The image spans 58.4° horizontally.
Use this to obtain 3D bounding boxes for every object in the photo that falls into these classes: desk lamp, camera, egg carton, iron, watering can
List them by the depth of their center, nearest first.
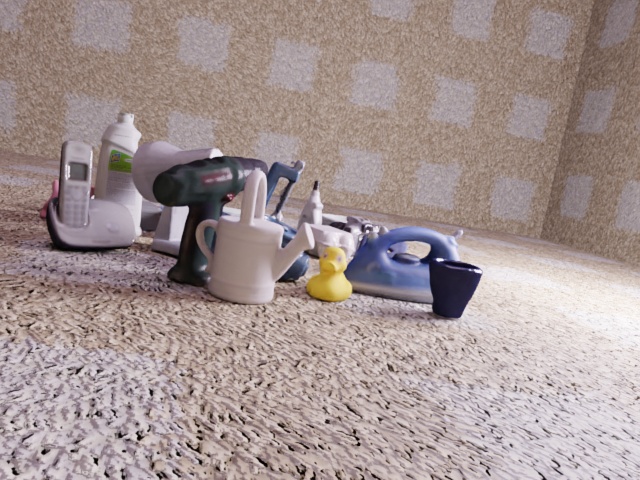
[{"bbox_3d":[-0.098,-0.008,0.867,0.173,0.194,0.100,8,8,-15],"label":"watering can"},{"bbox_3d":[0.159,0.036,1.090,0.259,0.141,0.118,7,8,-20],"label":"iron"},{"bbox_3d":[-0.267,-0.081,1.116,0.202,0.213,0.118,14,8,24],"label":"desk lamp"},{"bbox_3d":[0.013,0.005,1.396,0.107,0.069,0.149,5,9,-36],"label":"egg carton"},{"bbox_3d":[0.093,-0.016,1.539,0.144,0.101,0.136,4,10,-40],"label":"camera"}]

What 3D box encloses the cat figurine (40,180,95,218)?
[{"bbox_3d":[-0.535,-0.095,1.220,0.127,0.118,0.067,15,9,34],"label":"cat figurine"}]

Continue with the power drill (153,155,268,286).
[{"bbox_3d":[-0.176,-0.037,0.929,0.075,0.208,0.230,14,9,30],"label":"power drill"}]

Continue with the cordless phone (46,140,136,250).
[{"bbox_3d":[-0.395,-0.075,1.006,0.093,0.185,0.148,17,10,41],"label":"cordless phone"}]

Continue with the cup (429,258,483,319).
[{"bbox_3d":[0.220,0.083,0.997,0.092,0.095,0.117,6,8,-26],"label":"cup"}]

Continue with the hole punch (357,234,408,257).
[{"bbox_3d":[0.132,0.039,1.225,0.108,0.091,0.101,11,8,8],"label":"hole punch"}]

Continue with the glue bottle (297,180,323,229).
[{"bbox_3d":[-0.021,-0.078,1.569,0.037,0.173,0.077,3,10,-42],"label":"glue bottle"}]

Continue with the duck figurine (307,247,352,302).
[{"bbox_3d":[0.021,0.054,0.983,0.077,0.086,0.105,12,8,14],"label":"duck figurine"}]

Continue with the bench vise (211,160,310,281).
[{"bbox_3d":[-0.109,-0.045,1.032,0.208,0.220,0.121,8,8,-16],"label":"bench vise"}]

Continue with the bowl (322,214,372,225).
[{"bbox_3d":[0.068,-0.028,1.692,0.167,0.075,0.167,10,8,-1],"label":"bowl"}]
